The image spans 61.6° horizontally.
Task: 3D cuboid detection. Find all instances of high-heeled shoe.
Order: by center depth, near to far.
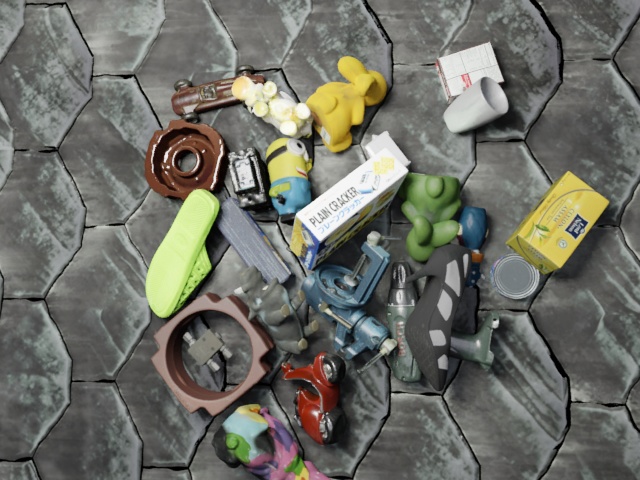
[{"bbox_3d":[0.229,0.135,0.964,0.145,0.086,0.248,-18,102,-22],"label":"high-heeled shoe"}]

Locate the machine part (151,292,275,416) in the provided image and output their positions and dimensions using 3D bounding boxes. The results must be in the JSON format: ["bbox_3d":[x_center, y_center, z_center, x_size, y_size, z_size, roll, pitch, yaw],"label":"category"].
[{"bbox_3d":[-0.205,0.219,1.052,0.201,0.087,0.201,-40,83,1],"label":"machine part"}]

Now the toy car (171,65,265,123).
[{"bbox_3d":[-0.214,-0.305,1.122,0.202,0.053,0.089,-12,80,6],"label":"toy car"}]

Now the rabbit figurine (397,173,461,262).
[{"bbox_3d":[0.212,-0.036,1.013,0.121,0.159,0.170,5,100,-3],"label":"rabbit figurine"}]

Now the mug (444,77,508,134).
[{"bbox_3d":[0.301,-0.255,1.042,0.107,0.109,0.080,-29,89,46],"label":"mug"}]

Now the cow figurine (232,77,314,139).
[{"bbox_3d":[-0.089,-0.258,1.045,0.167,0.098,0.068,35,95,12],"label":"cow figurine"}]

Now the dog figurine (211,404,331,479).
[{"bbox_3d":[-0.076,0.410,0.979,0.219,0.191,0.108,37,82,23],"label":"dog figurine"}]

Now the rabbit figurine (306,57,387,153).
[{"bbox_3d":[0.058,-0.283,1.054,0.173,0.162,0.122,-31,69,-15],"label":"rabbit figurine"}]

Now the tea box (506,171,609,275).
[{"bbox_3d":[0.440,-0.031,0.999,0.098,0.068,0.169,39,75,8],"label":"tea box"}]

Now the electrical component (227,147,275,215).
[{"bbox_3d":[-0.134,-0.115,1.052,0.058,0.134,0.115,-16,85,4],"label":"electrical component"}]

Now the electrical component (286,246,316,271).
[{"bbox_3d":[-0.002,-0.003,1.071,0.075,0.047,0.119,43,92,8],"label":"electrical component"}]

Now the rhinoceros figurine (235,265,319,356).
[{"bbox_3d":[-0.083,0.130,1.008,0.112,0.073,0.190,-14,115,39],"label":"rhinoceros figurine"}]

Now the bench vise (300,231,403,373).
[{"bbox_3d":[0.072,0.099,0.991,0.224,0.129,0.240,44,124,32],"label":"bench vise"}]

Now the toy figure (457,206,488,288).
[{"bbox_3d":[0.291,0.013,1.034,0.064,0.058,0.154,6,90,13],"label":"toy figure"}]

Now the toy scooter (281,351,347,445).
[{"bbox_3d":[-0.017,0.294,1.027,0.135,0.075,0.183,6,101,30],"label":"toy scooter"}]

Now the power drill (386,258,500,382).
[{"bbox_3d":[0.228,0.158,1.015,0.207,0.086,0.232,7,86,3],"label":"power drill"}]

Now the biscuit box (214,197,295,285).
[{"bbox_3d":[-0.135,0.009,1.077,0.063,0.059,0.202,-38,82,3],"label":"biscuit box"}]

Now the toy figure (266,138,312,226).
[{"bbox_3d":[-0.063,-0.117,1.060,0.089,0.082,0.180,-4,75,8],"label":"toy figure"}]

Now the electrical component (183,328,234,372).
[{"bbox_3d":[-0.209,0.197,1.000,0.094,0.021,0.063,44,90,9],"label":"electrical component"}]

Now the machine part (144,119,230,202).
[{"bbox_3d":[-0.273,-0.160,1.111,0.179,0.056,0.179,-1,85,7],"label":"machine part"}]
